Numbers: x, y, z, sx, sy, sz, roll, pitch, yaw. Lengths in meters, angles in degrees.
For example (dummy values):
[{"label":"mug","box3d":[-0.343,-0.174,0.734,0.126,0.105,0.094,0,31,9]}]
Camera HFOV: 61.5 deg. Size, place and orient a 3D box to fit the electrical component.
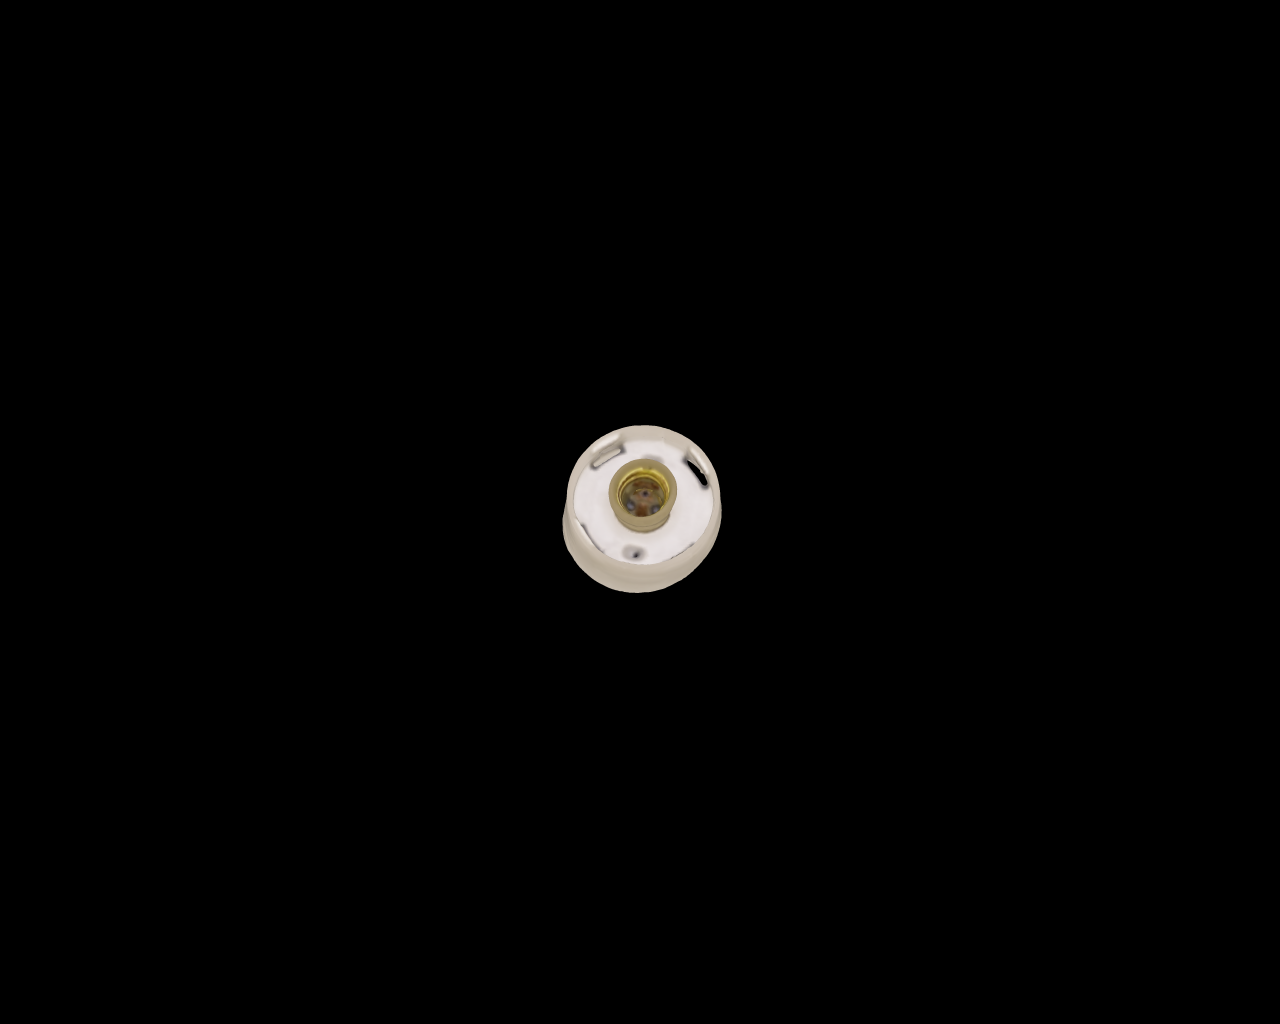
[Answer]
[{"label":"electrical component","box3d":[0.001,-0.003,0.650,0.099,0.099,0.064,0,-21,0]}]
